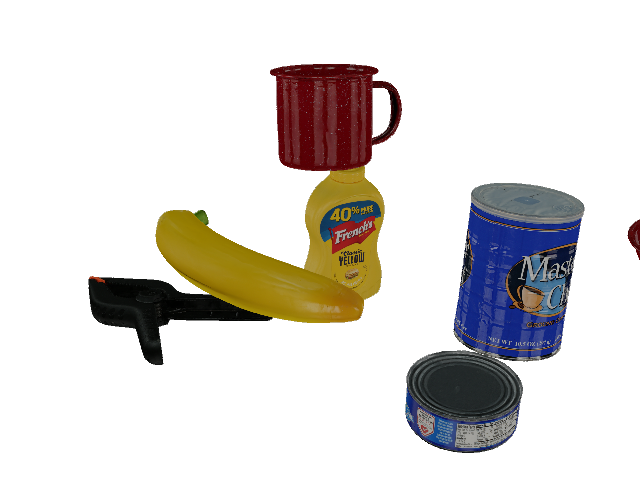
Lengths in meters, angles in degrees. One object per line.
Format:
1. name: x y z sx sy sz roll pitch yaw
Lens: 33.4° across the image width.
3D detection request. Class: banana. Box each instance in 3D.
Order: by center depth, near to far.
1. banana: -0.056 0.013 0.703 0.069 0.037 0.198 -19 31 -32

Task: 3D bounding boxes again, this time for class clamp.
1. clamp: -0.174 0.074 1.091 0.210 0.036 0.164 11 20 33

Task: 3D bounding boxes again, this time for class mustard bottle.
1. mustard bottle: 0.029 -0.019 1.265 0.096 0.192 0.058 -9 29 -21

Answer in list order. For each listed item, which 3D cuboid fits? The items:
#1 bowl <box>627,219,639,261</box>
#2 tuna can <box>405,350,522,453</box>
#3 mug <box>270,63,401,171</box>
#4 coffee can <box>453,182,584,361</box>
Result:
1. bowl: 0.412 0.022 1.150 0.162 0.055 0.162 -1 24 0
2. tuna can: 0.106 0.120 0.797 0.086 0.034 0.086 1 28 -1
3. mug: 0.015 -0.108 0.922 0.117 0.081 0.093 -7 17 -20
4. coffee can: 0.183 0.027 0.996 0.103 0.140 0.103 4 19 -2
